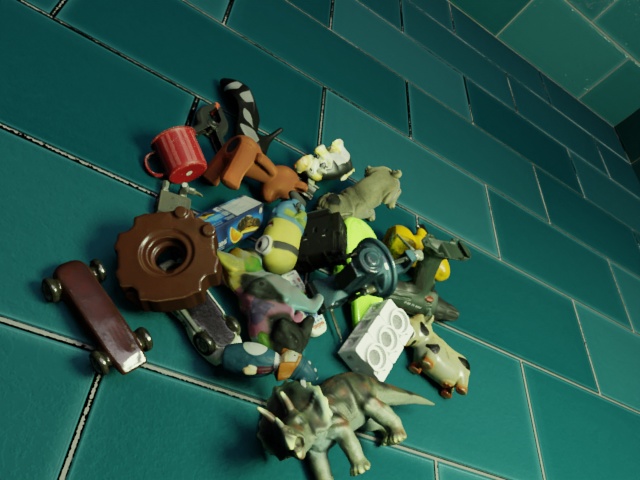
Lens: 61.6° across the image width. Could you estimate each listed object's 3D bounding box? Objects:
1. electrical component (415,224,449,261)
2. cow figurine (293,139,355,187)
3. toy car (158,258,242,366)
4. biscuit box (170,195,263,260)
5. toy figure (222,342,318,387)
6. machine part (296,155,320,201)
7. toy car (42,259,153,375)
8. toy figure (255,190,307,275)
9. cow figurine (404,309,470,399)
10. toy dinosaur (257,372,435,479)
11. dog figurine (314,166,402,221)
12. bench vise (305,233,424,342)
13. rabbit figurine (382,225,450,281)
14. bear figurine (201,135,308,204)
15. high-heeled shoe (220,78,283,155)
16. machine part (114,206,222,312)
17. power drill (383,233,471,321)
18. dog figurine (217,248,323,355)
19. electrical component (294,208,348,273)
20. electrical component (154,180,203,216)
[{"bbox_3d":[0.275,0.021,1.399,0.075,0.048,0.119,-14,68,-45],"label":"electrical component"},{"bbox_3d":[0.010,-0.170,1.264,0.167,0.068,0.098,-32,89,-45],"label":"cow figurine"},{"bbox_3d":[-0.210,0.119,0.915,0.073,0.056,0.202,-32,81,-41],"label":"toy car"},{"bbox_3d":[-0.192,-0.021,1.018,0.059,0.062,0.203,24,35,27],"label":"biscuit box"},{"bbox_3d":[-0.078,0.199,0.862,0.155,0.057,0.064,7,45,-1],"label":"toy figure"},{"bbox_3d":[-0.033,-0.155,1.290,0.084,0.039,0.139,30,44,-6],"label":"machine part"},{"bbox_3d":[-0.335,0.116,0.812,0.089,0.053,0.202,-29,75,-43],"label":"toy car"},{"bbox_3d":[-0.071,-0.014,1.081,0.089,0.082,0.180,19,53,6],"label":"toy figure"},{"bbox_3d":[0.247,0.240,1.177,0.195,0.085,0.127,39,48,-5],"label":"cow figurine"},{"bbox_3d":[0.044,0.299,0.945,0.405,0.131,0.192,-14,68,-51],"label":"toy dinosaur"},{"bbox_3d":[0.091,-0.104,1.260,0.121,0.172,0.190,48,33,18],"label":"dog figurine"},{"bbox_3d":[0.099,0.071,1.056,0.240,0.223,0.129,-18,60,-31],"label":"bench vise"},{"bbox_3d":[0.230,0.043,1.297,0.173,0.121,0.162,25,22,-1],"label":"rabbit figurine"},{"bbox_3d":[-0.131,-0.127,1.140,0.195,0.120,0.132,43,73,-41],"label":"bear figurine"},{"bbox_3d":[-0.197,-0.273,1.245,0.145,0.086,0.249,-38,66,-19],"label":"high-heeled shoe"},{"bbox_3d":[-0.245,0.031,0.871,0.179,0.056,0.179,2,64,-5],"label":"machine part"},{"bbox_3d":[0.256,0.090,1.216,0.232,0.207,0.086,12,38,-18],"label":"power drill"},{"bbox_3d":[-0.119,0.110,0.963,0.219,0.108,0.191,32,46,-10],"label":"dog figurine"},{"bbox_3d":[-0.002,-0.003,1.134,0.058,0.115,0.134,62,20,-48],"label":"electrical component"},{"bbox_3d":[-0.269,-0.067,1.018,0.078,0.045,0.102,25,45,-25],"label":"electrical component"}]
